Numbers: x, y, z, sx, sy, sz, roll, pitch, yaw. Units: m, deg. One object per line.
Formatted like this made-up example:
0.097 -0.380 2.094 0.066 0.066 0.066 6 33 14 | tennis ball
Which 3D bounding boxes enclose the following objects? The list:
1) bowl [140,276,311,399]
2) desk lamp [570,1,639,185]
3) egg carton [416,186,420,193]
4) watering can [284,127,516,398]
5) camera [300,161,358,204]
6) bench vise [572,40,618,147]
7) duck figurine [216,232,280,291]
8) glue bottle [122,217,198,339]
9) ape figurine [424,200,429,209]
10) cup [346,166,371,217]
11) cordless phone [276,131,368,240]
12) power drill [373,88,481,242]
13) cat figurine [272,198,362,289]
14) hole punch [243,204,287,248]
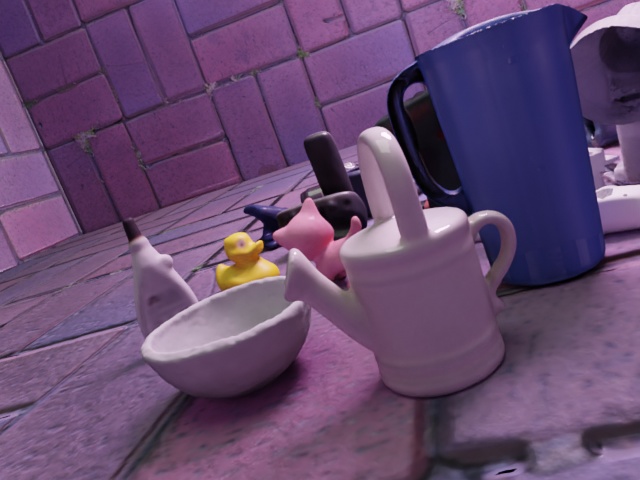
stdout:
-0.077 0.100 0.542 0.167 0.075 0.167 -19 12 5 | bowl
0.394 -0.180 0.709 0.117 0.214 0.204 -8 17 43 | desk lamp
0.174 -0.128 1.157 0.107 0.069 0.151 -10 15 36 | egg carton
0.059 0.013 0.431 0.173 0.194 0.100 -25 14 -23 | watering can
0.030 -0.103 1.197 0.136 0.101 0.143 -17 13 9 | camera
0.465 -0.278 1.008 0.122 0.220 0.206 -25 13 -22 | bench vise
-0.121 0.031 0.882 0.104 0.086 0.078 -13 14 29 | duck figurine
-0.204 0.052 0.712 0.078 0.173 0.037 -24 13 -17 | glue bottle
0.178 -0.065 0.827 0.078 0.092 0.076 -25 14 -25 | ape figurine
0.097 -0.094 1.072 0.117 0.095 0.092 -10 16 37 | cup
-0.010 -0.079 0.956 0.147 0.185 0.094 -17 13 13 | cordless phone
0.175 -0.104 0.726 0.228 0.208 0.076 -10 15 35 | power drill
0.007 0.003 0.735 0.127 0.118 0.067 -9 16 38 | cat figurine
-0.087 -0.041 1.132 0.101 0.091 0.108 -25 14 -24 | hole punch
